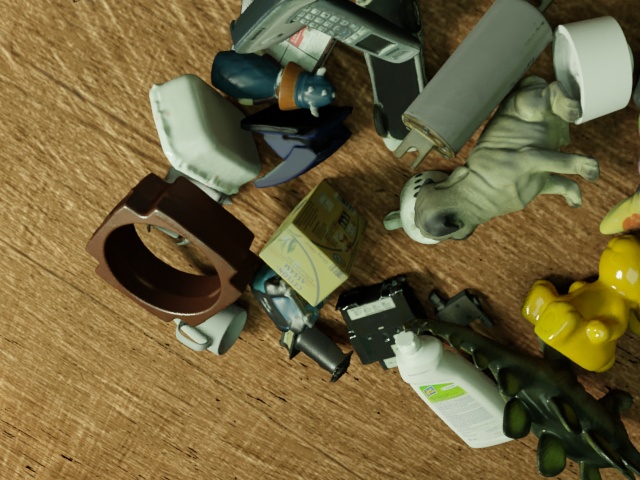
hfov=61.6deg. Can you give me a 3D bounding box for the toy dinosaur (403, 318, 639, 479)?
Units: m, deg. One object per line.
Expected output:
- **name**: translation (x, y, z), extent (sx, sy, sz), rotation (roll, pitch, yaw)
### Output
- **toy dinosaur**: translation (0.303, 0.210, 0.710), extent (0.471, 0.198, 0.105), rotation (33, 115, -4)

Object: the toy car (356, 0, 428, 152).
- **toy car**: translation (0.093, -0.206, 0.652), extent (0.074, 0.056, 0.201), rotation (-5, 112, 24)

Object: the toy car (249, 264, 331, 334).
- **toy car**: translation (-0.036, 0.069, 0.782), extent (0.103, 0.162, 0.109), rotation (-36, 99, -19)

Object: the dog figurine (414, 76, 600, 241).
- **dog figurine**: translation (0.192, -0.095, 0.621), extent (0.191, 0.172, 0.121), rotation (-12, 148, 9)

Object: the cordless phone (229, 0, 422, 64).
- **cordless phone**: translation (0.008, -0.232, 0.592), extent (0.184, 0.147, 0.088), rotation (16, 78, -27)

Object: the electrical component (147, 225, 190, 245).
- **electrical component**: translation (-0.227, -0.035, 0.824), extent (0.102, 0.045, 0.078), rotation (22, 90, 1)

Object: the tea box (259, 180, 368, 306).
- **tea box**: translation (-0.001, -0.002, 0.706), extent (0.098, 0.170, 0.068), rotation (44, 117, -6)

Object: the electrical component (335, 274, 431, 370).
- **electrical component**: translation (0.101, 0.129, 0.804), extent (0.115, 0.058, 0.134), rotation (-18, 109, 24)

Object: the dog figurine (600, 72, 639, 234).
- **dog figurine**: translation (0.381, -0.078, 0.584), extent (0.191, 0.109, 0.219), rotation (2, 123, -31)

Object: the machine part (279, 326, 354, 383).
- **machine part**: translation (-0.011, 0.166, 0.840), extent (0.139, 0.039, 0.084), rotation (28, 116, 35)

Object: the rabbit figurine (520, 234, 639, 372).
- **rabbit figurine**: translation (0.370, 0.080, 0.681), extent (0.162, 0.122, 0.173), rotation (33, 99, 6)

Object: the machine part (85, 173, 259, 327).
- **machine part**: translation (-0.205, 0.018, 0.758), extent (0.201, 0.087, 0.201), rotation (41, 130, -17)

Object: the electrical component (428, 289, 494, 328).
- **electrical component**: translation (0.204, 0.103, 0.784), extent (0.094, 0.021, 0.063), rotation (45, 117, -7)

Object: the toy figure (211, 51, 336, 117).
- **toy figure**: translation (-0.054, -0.192, 0.653), extent (0.155, 0.058, 0.064), rotation (15, 128, 5)

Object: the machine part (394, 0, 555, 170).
- **machine part**: translation (0.173, -0.178, 0.596), extent (0.079, 0.079, 0.243), rotation (40, 92, -6)

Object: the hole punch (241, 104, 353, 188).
- **hole punch**: translation (-0.025, -0.120, 0.684), extent (0.116, 0.142, 0.092), rotation (7, 115, 27)

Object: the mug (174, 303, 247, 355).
- **mug**: translation (-0.189, 0.131, 0.859), extent (0.107, 0.109, 0.080), rotation (27, 127, 16)
